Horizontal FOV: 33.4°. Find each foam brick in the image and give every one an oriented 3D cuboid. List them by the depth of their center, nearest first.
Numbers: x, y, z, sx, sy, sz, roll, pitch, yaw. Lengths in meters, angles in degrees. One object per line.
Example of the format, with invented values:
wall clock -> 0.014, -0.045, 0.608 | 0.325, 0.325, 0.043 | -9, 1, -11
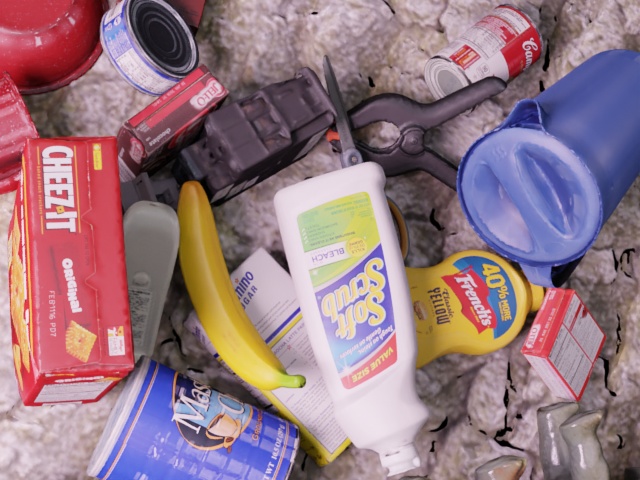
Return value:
foam brick -> -0.145, -0.215, 0.969 | 0.078, 0.051, 0.053 | 16, 73, -12

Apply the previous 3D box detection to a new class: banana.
banana -> -0.075, 0.047, 0.870 | 0.037, 0.070, 0.198 | -8, 62, -55

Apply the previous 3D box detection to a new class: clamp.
clamp -> 0.092, -0.087, 1.000 | 0.171, 0.039, 0.120 | -5, 102, 3

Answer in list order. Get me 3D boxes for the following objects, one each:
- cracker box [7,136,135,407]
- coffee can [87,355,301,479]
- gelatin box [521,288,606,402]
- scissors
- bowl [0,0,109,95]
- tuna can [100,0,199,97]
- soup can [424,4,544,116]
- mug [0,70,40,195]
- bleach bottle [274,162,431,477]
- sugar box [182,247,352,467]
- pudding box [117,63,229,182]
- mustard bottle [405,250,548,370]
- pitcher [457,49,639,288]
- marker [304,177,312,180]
cracker box -> -0.193, 0.033, 0.801 | 0.072, 0.214, 0.164 | -3, 77, -19
coffee can -> -0.100, 0.167, 0.854 | 0.140, 0.103, 0.102 | 26, 70, -9
gelatin box -> 0.226, 0.096, 0.989 | 0.089, 0.030, 0.073 | 47, 62, -40
scissors -> 0.017, -0.056, 0.963 | 0.096, 0.016, 0.201 | -36, 106, -24
bowl -> -0.262, -0.211, 0.931 | 0.162, 0.055, 0.162 | 4, 75, -16
tuna can -> -0.143, -0.167, 0.905 | 0.086, 0.034, 0.086 | 34, 42, -38
soup can -> 0.160, -0.176, 1.043 | 0.102, 0.069, 0.068 | -39, 89, -22
mug -> -0.271, -0.074, 0.867 | 0.081, 0.093, 0.117 | -24, 50, -16
bleach bottle -> 0.040, 0.068, 0.890 | 0.102, 0.068, 0.251 | -17, 77, 0
sugar box -> -0.025, 0.101, 0.926 | 0.176, 0.048, 0.093 | 46, 68, 3
pudding box -> -0.131, -0.094, 0.908 | 0.090, 0.114, 0.039 | -40, 93, -21
mustard bottle -> 0.130, 0.060, 0.977 | 0.191, 0.058, 0.096 | -11, 75, -20
pitcher -> 0.239, -0.077, 0.987 | 0.145, 0.149, 0.242 | 45, 46, 6
marker -> -0.006, 0.001, 0.971 | 0.020, 0.020, 0.121 | 0, 76, -17
